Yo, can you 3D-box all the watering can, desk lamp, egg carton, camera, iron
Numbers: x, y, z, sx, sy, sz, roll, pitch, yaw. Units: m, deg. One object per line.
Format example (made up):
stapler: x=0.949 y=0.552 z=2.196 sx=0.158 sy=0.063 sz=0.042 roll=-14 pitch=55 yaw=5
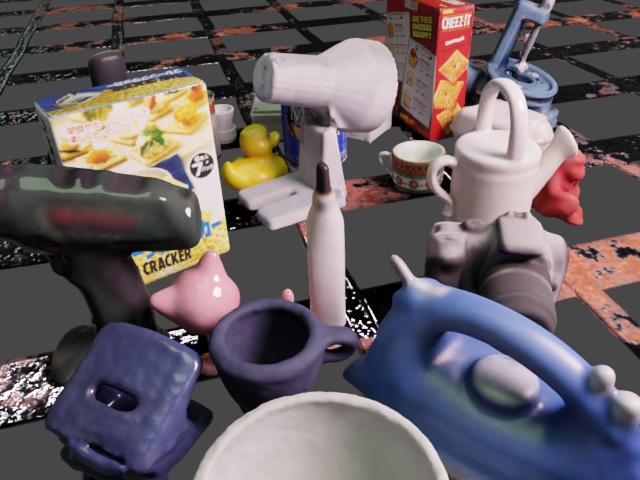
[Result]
watering can: x=0.216 y=-0.098 z=0.683 sx=0.173 sy=0.194 sz=0.100 roll=-20 pitch=38 yaw=-25
desk lamp: x=-0.005 y=-0.147 z=0.749 sx=0.204 sy=0.214 sz=0.117 roll=-22 pitch=39 yaw=-27
egg carton: x=0.282 y=-0.169 z=0.898 sx=0.107 sy=0.069 sz=0.149 roll=-22 pitch=39 yaw=-27
camera: x=0.175 y=0.039 z=0.565 sx=0.143 sy=0.101 sz=0.137 roll=5 pitch=34 yaw=10
iron: x=0.143 y=0.109 z=0.424 sx=0.257 sy=0.141 sz=0.119 roll=24 pitch=42 yaw=33

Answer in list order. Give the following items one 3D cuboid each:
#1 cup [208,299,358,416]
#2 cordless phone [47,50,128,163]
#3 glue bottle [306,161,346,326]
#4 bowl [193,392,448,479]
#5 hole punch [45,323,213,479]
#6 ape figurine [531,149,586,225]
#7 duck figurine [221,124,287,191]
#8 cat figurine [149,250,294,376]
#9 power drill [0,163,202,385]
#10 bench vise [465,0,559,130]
cup: x=-0.027 y=0.109 z=0.474 sx=0.118 sy=0.095 sz=0.091 roll=-4 pitch=34 yaw=-3
cordless phone: x=-0.330 y=-0.174 z=0.830 sx=0.148 sy=0.185 sz=0.093 roll=-28 pitch=42 yaw=-34
glue bottle: x=0.005 y=0.002 z=0.563 sx=0.037 sy=0.173 sz=0.078 roll=-3 pitch=34 yaw=-1
bowl: x=0.001 y=0.186 z=0.377 sx=0.167 sy=0.075 sz=0.167 roll=-1 pitch=34 yaw=1
hole punch: x=-0.149 y=0.132 z=0.450 sx=0.108 sy=0.091 sz=0.101 roll=14 pitch=37 yaw=22
ape figurine: x=0.315 y=-0.075 z=0.737 sx=0.075 sy=0.092 sz=0.078 roll=26 pitch=43 yaw=35
duck figurine: x=-0.098 y=-0.125 z=0.836 sx=0.105 sy=0.086 sz=0.077 roll=-24 pitch=40 yaw=-30
cat figurine: x=-0.082 y=0.065 z=0.523 sx=0.127 sy=0.118 sz=0.067 roll=2 pitch=34 yaw=5
power drill: x=-0.214 y=0.027 z=0.504 sx=0.230 sy=0.209 sz=0.075 roll=-7 pitch=34 yaw=-8
bench vise: x=0.295 y=-0.286 z=0.938 sx=0.207 sy=0.220 sz=0.122 roll=10 pitch=36 yaw=17
